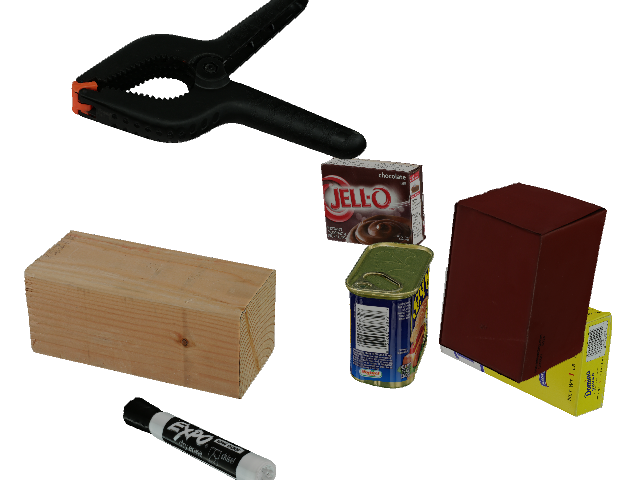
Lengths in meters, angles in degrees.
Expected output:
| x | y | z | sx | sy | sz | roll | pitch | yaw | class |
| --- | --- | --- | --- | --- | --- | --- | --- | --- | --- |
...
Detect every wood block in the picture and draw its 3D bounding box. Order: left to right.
| x | y | z | sx | sy | sz | roll | pitch | yaw | class |
| --- | --- | --- | --- | --- | --- | --- | --- | --- | --- |
| -0.153 | 0.065 | 0.970 | 0.206 | 0.091 | 0.090 | 11 | 29 | 15 | wood block |

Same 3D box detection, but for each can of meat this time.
| x | y | z | sx | sy | sz | roll | pitch | yaw | class |
| --- | --- | --- | --- | --- | --- | --- | --- | --- | --- |
| 0.056 | 0.059 | 0.857 | 0.057 | 0.084 | 0.102 | 5 | 22 | 14 | can of meat |

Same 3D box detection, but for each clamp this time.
| x | y | z | sx | sy | sz | roll | pitch | yaw | class |
| --- | --- | --- | --- | --- | --- | --- | --- | --- | --- |
| -0.075 | -0.110 | 0.790 | 0.209 | 0.165 | 0.036 | -15 | -29 | -20 | clamp |

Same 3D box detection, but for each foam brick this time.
| x | y | z | sx | sy | sz | roll | pitch | yaw | class |
| --- | --- | --- | --- | --- | --- | --- | --- | --- | --- |
| 0.095 | 0.018 | 0.508 | 0.052 | 0.078 | 0.051 | -17 | 31 | -40 | foam brick |

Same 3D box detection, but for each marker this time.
| x | y | z | sx | sy | sz | roll | pitch | yaw | class |
| --- | --- | --- | --- | --- | --- | --- | --- | --- | --- |
| -0.077 | 0.121 | 0.646 | 0.121 | 0.020 | 0.020 | 16 | 10 | 38 | marker |

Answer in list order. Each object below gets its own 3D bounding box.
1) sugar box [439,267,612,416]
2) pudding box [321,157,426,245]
| x | y | z | sx | sy | sz | roll | pitch | yaw | class |
| --- | --- | --- | --- | --- | --- | --- | --- | --- | --- |
| 0.188 | 0.089 | 1.007 | 0.048 | 0.093 | 0.176 | -11 | 21 | -39 | sugar box |
| 0.058 | -0.042 | 1.175 | 0.114 | 0.090 | 0.039 | 6 | 24 | 29 | pudding box |
